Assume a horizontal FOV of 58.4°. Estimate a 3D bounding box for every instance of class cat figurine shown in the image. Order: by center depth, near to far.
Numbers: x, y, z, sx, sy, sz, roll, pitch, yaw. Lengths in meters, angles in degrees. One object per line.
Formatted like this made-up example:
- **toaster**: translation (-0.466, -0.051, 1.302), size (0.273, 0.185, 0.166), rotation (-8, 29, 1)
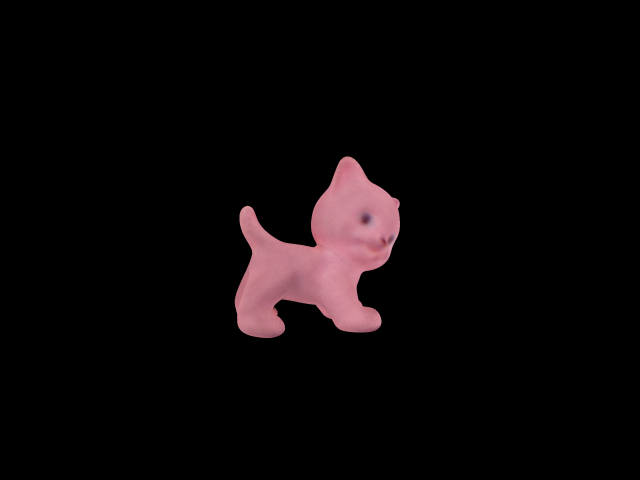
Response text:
- **cat figurine**: translation (0.004, 0.001, 0.400), size (0.128, 0.118, 0.067), rotation (-1, 5, -15)
